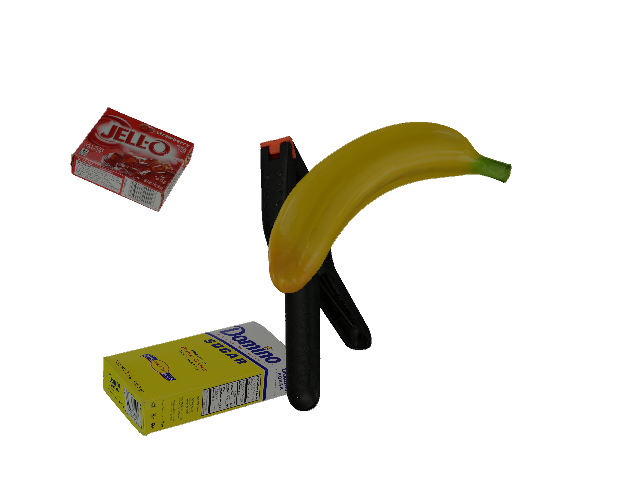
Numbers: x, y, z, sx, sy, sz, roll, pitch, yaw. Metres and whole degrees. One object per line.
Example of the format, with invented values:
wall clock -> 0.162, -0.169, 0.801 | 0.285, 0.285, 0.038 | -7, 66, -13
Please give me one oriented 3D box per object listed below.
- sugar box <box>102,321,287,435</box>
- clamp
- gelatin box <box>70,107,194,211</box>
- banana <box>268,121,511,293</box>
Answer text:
sugar box -> -0.117, 0.133, 1.064 | 0.175, 0.048, 0.093 | -14, 32, -31
clamp -> -0.007, 0.020, 0.875 | 0.036, 0.210, 0.164 | -11, 1, 20
gelatin box -> -0.170, -0.075, 0.965 | 0.089, 0.073, 0.030 | 24, -44, 1
banana -> 0.030, -0.031, 0.630 | 0.197, 0.037, 0.070 | -28, 48, -35
